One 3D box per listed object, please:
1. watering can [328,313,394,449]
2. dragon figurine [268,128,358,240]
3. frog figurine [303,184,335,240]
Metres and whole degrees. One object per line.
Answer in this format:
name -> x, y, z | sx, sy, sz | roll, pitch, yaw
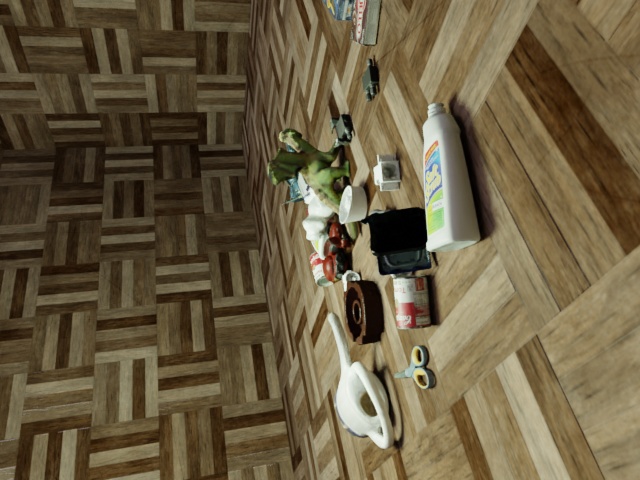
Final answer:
watering can -> 0.092, 0.375, 1.340 | 0.219, 0.104, 0.354 | 107, 142, -54
dragon figurine -> -0.033, -0.178, 1.479 | 0.119, 0.243, 0.420 | 112, 153, -50
frog figurine -> 0.005, -0.080, 1.581 | 0.135, 0.122, 0.162 | -40, 53, 51
